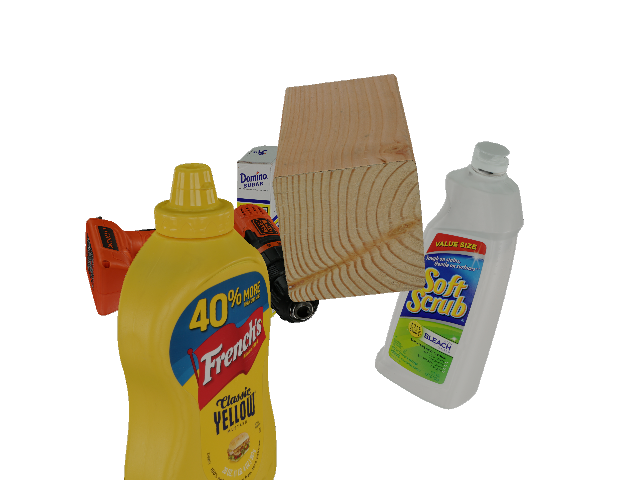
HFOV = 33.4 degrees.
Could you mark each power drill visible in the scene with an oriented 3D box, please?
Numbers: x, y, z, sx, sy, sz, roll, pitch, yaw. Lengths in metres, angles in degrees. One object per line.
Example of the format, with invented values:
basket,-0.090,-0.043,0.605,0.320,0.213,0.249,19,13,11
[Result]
power drill,-0.107,0.024,0.944,0.187,0.057,0.185,-2,24,-20

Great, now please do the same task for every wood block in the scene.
wood block,0.020,-0.045,0.760,0.091,0.090,0.206,-6,24,3

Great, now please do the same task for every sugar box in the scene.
sugar box,-0.063,-0.010,1.175,0.048,0.176,0.093,2,16,10

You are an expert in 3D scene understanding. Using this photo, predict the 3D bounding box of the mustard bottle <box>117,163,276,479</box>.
mustard bottle,-0.064,0.054,0.567,0.058,0.192,0.096,11,19,36

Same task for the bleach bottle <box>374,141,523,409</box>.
bleach bottle,0.121,0.027,0.968,0.103,0.251,0.067,28,34,30
